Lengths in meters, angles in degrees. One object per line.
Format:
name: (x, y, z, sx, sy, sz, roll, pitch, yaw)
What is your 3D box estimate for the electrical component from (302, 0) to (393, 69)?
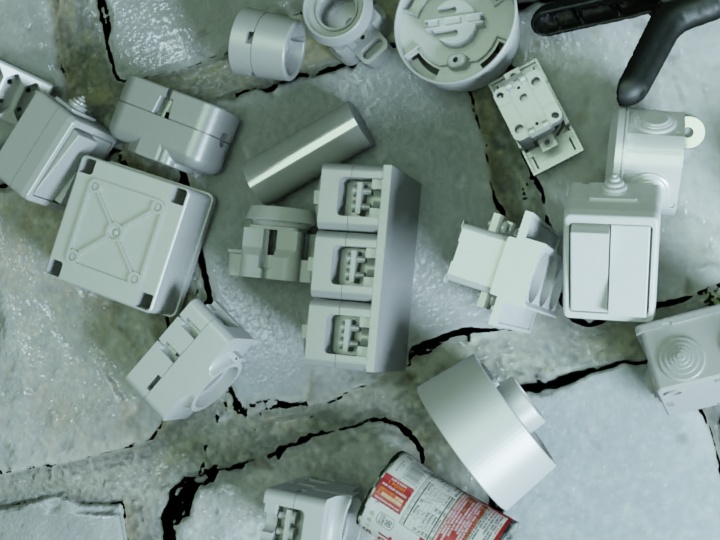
electrical component: (-0.012, -0.201, 0.856, 0.058, 0.057, 0.078, -41, 75, 10)

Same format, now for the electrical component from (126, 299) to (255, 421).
electrical component: (-0.135, 0.076, 0.873, 0.056, 0.050, 0.089, 44, 98, 16)

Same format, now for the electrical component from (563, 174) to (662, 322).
electrical component: (0.170, -0.017, 0.725, 0.062, 0.061, 0.096, 3, 119, 15)

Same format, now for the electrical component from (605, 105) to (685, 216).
electrical component: (0.202, -0.077, 0.767, 0.051, 0.080, 0.080, 6, 87, 12)

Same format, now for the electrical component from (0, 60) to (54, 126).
electrical component: (-0.326, -0.164, 0.946, 0.076, 0.083, 0.047, 31, 96, 55)

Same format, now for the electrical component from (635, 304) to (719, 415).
electrical component: (0.242, 0.061, 0.734, 0.100, 0.100, 0.048, -17, 66, 15)

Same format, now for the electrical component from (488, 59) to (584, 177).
electrical component: (0.129, -0.116, 0.801, 0.042, 0.064, 0.081, -28, 78, 14)

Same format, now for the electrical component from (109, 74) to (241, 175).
electrical component: (-0.156, -0.117, 0.895, 0.095, 0.054, 0.059, 22, 92, 18)

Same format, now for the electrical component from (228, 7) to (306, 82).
electrical component: (-0.074, -0.182, 0.876, 0.047, 0.055, 0.055, 13, 89, 14)

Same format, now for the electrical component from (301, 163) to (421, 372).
electrical component: (0.000, 0.000, 0.818, 0.062, 0.089, 0.150, 4, 87, 18)

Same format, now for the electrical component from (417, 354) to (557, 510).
electrical component: (0.097, 0.110, 0.772, 0.060, 0.108, 0.108, -37, 76, 5)

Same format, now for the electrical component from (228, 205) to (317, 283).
electrical component: (-0.064, -0.021, 0.857, 0.078, 0.058, 0.057, 5, 90, 18)

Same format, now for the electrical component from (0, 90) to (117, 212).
electrical component: (-0.255, -0.103, 0.917, 0.061, 0.062, 0.096, 37, 96, 24)

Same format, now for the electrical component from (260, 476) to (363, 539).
electrical component: (-0.032, 0.189, 0.812, 0.056, 0.089, 0.050, 7, 88, 18)

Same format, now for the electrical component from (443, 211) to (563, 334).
electrical component: (0.107, 0.001, 0.767, 0.063, 0.121, 0.078, 19, 91, 20)

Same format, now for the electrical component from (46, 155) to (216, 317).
electrical component: (-0.190, -0.028, 0.897, 0.109, 0.056, 0.108, 19, 91, 18)

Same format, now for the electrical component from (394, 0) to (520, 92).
electrical component: (0.076, -0.186, 0.823, 0.099, 0.064, 0.099, -2, 85, 17)
